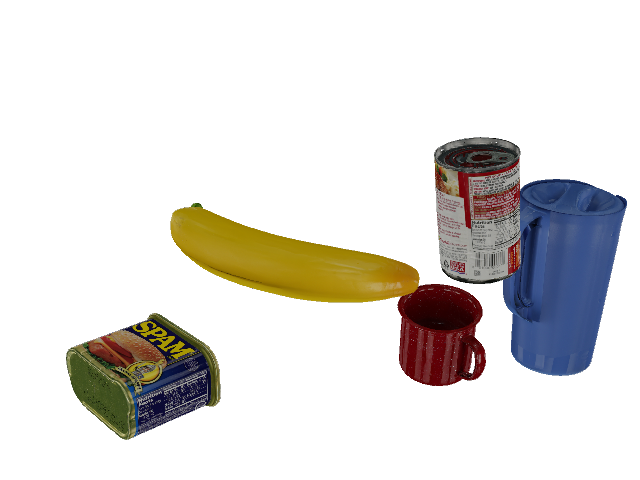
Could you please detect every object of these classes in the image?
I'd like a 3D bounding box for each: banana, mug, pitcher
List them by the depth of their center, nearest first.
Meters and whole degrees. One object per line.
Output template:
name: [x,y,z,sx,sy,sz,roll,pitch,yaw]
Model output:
banana: [-0.033,0.006,0.703,0.198,0.037,0.069,19,36,32]
mug: [0.138,0.112,1.182,0.093,0.081,0.117,-23,39,-34]
pitcher: [0.306,0.051,1.388,0.149,0.243,0.145,5,22,6]

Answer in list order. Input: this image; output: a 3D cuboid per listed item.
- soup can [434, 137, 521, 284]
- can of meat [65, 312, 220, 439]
soup can: [0.129,-0.024,0.865,0.068,0.102,0.068,-5,25,2]
can of meat: [-0.144,0.109,0.861,0.083,0.057,0.102,-20,31,-37]
